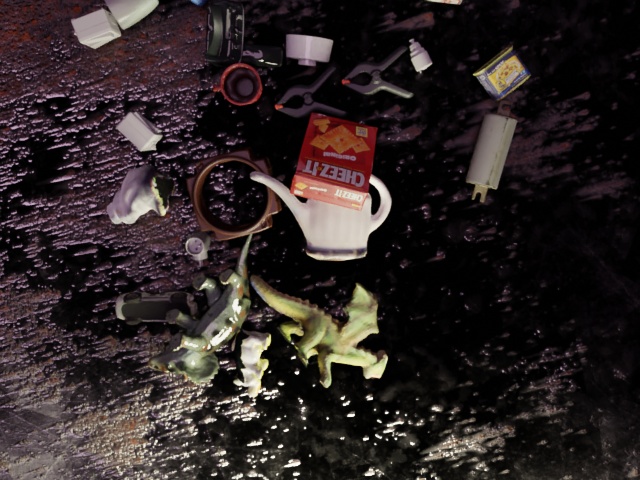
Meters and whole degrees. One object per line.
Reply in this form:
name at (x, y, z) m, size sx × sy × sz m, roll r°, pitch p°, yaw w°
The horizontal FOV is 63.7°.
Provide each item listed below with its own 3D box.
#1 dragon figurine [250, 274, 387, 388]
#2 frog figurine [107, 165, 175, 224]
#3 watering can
dragon figurine at (0.029, 0.200, 1.287) m, size 0.244 × 0.122 × 0.408 m, roll -34°, pitch 99°, yaw -12°
frog figurine at (-0.444, -0.107, 1.224) m, size 0.159 × 0.121 × 0.140 m, roll -10°, pitch 66°, yaw 11°
watering can at (0.004, -0.061, 1.215) m, size 0.348 × 0.104 × 0.223 m, roll 1°, pitch 97°, yaw -16°
